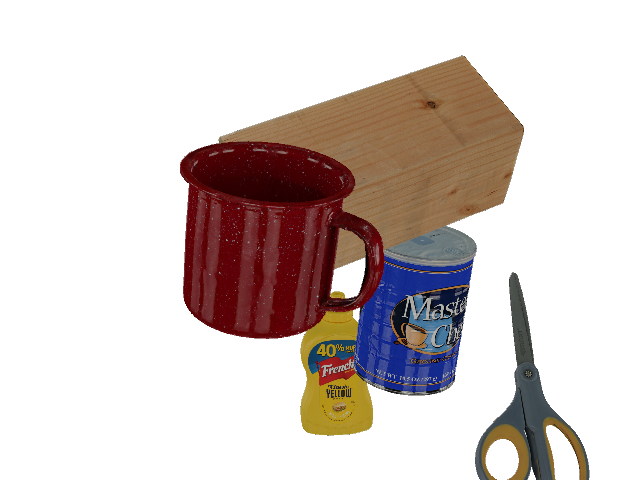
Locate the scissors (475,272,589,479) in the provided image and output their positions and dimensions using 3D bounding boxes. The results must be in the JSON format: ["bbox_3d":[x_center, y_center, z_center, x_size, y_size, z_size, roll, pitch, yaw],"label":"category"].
[{"bbox_3d":[0.151,0.121,0.860,0.096,0.202,0.016,-12,-30,-12],"label":"scissors"}]

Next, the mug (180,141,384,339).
[{"bbox_3d":[-0.021,0.003,0.573,0.117,0.081,0.093,15,25,19],"label":"mug"}]

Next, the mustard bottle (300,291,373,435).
[{"bbox_3d":[0.022,0.160,1.410,0.096,0.192,0.058,-1,16,-5],"label":"mustard bottle"}]

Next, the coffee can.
[{"bbox_3d":[0.089,0.063,1.028,0.103,0.140,0.103,5,21,-2],"label":"coffee can"}]

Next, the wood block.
[{"bbox_3d":[0.036,-0.052,0.801,0.205,0.091,0.090,-21,-33,-18],"label":"wood block"}]
